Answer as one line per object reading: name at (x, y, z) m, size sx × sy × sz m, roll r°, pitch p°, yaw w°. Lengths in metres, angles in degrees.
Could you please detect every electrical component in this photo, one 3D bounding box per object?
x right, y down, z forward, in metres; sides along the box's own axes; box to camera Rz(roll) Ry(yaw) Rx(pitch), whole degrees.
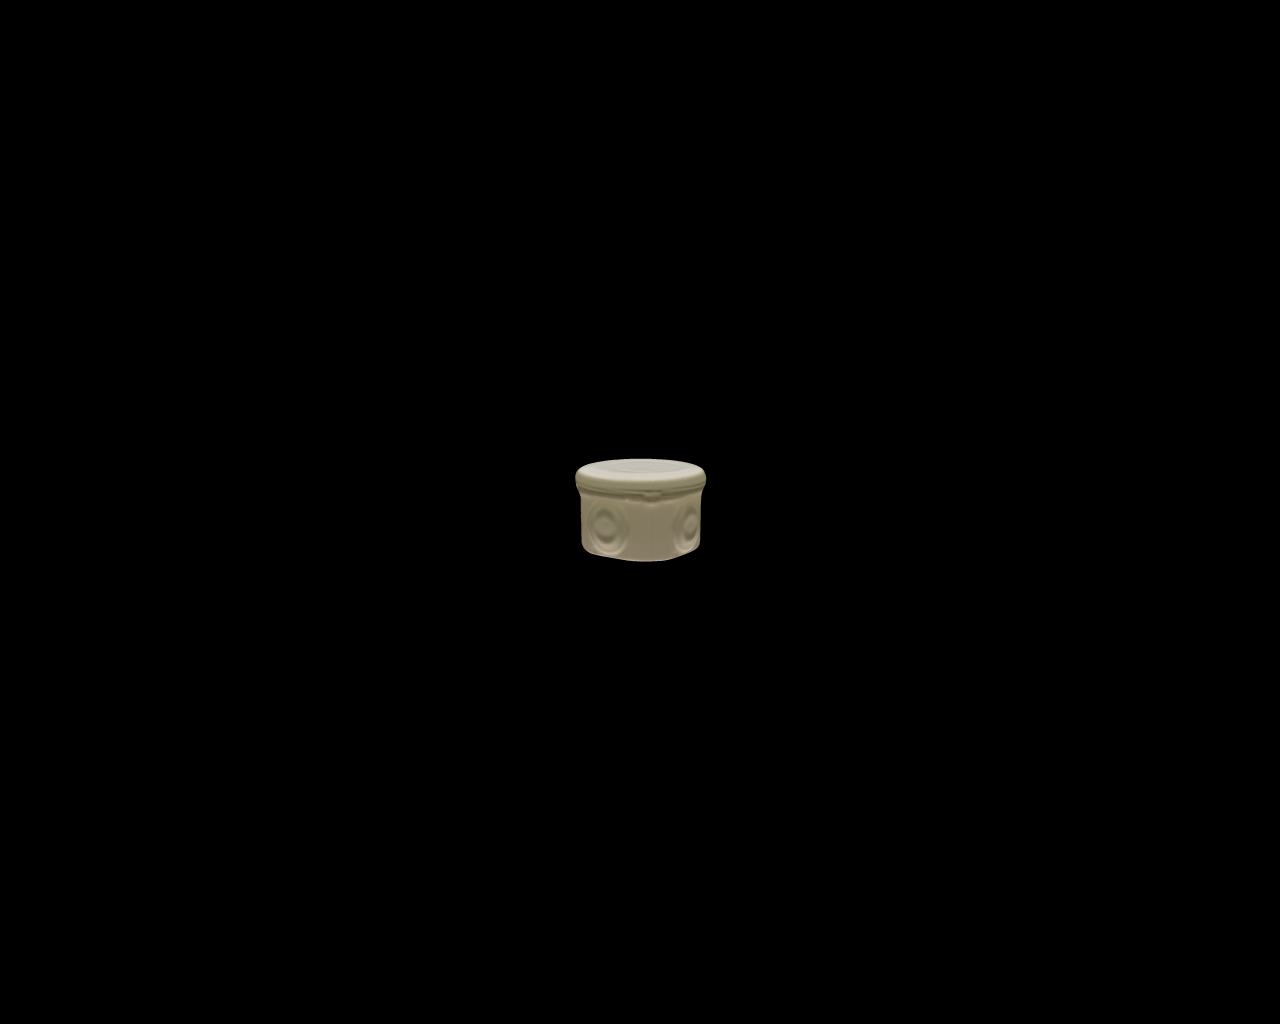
electrical component at (0.001, -0.003, 0.650) m, size 0.080 × 0.051 × 0.080 m, roll 0°, pitch 11°, yaw 0°
